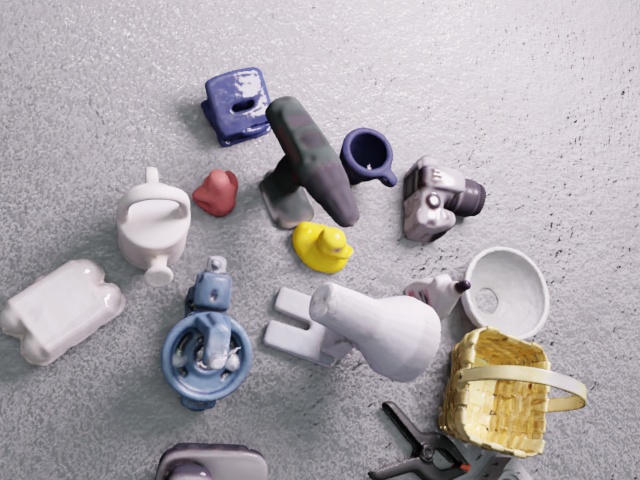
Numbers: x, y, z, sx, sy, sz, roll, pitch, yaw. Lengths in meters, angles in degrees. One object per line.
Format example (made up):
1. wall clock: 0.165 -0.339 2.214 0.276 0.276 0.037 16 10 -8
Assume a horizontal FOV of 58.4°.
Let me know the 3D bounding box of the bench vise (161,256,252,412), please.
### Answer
1. bench vise: -0.157 0.118 0.767 0.122 0.219 0.207 -10 76 -20

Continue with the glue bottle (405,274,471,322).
1. glue bottle: 0.192 0.089 0.915 0.037 0.173 0.078 -14 77 -21

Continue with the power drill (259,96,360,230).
1. power drill: -0.026 -0.095 0.886 0.076 0.208 0.229 -22 80 -23

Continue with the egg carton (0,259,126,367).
1. egg carton: -0.355 0.096 0.793 0.150 0.069 0.107 -39 87 -25

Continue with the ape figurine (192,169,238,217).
1. ape figurine: -0.161 -0.081 0.902 0.078 0.092 0.076 -13 77 -21

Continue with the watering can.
1. watering can: -0.230 -0.022 0.804 0.101 0.193 0.173 -26 82 -23

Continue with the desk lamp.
1. desk lamp: 0.041 0.128 0.831 0.203 0.213 0.118 20 67 -10

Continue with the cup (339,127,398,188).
1. cup: 0.078 -0.125 0.993 0.118 0.094 0.092 46 65 1

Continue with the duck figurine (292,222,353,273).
1. duck figurine: 0.009 0.003 0.932 0.104 0.086 0.077 37 65 -3

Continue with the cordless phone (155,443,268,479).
1. cordless phone: -0.134 0.308 0.730 0.148 0.184 0.094 3 71 -17

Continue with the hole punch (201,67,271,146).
1. hole punch: -0.132 -0.223 0.959 0.109 0.091 0.101 -24 81 -23

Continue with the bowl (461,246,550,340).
1. bowl: 0.310 0.100 1.004 0.168 0.074 0.167 6 71 -16

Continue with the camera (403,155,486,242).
1. camera: 0.227 -0.072 1.020 0.137 0.100 0.143 10 69 -14
